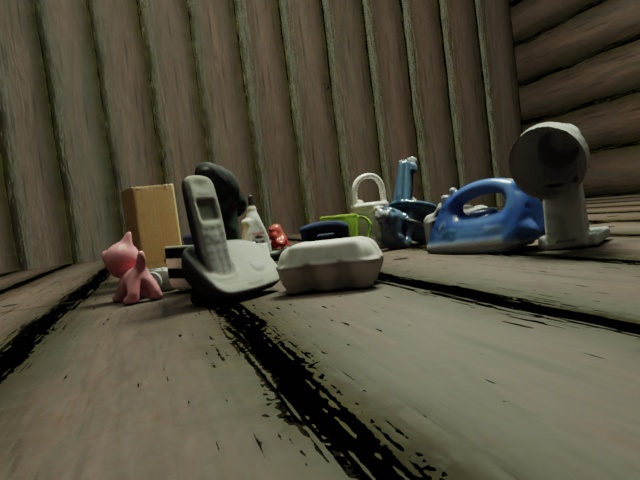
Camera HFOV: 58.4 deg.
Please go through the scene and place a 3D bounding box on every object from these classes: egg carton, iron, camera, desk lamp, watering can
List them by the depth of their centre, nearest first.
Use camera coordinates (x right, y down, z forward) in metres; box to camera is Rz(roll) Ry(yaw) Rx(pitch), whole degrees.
[{"bbox_3d":[0.016,0.035,0.829,0.150,0.069,0.107,-6,3,11],"label":"egg carton"},{"bbox_3d":[0.407,-0.093,0.967,0.117,0.213,0.204,-5,4,35],"label":"desk lamp"},{"bbox_3d":[0.302,-0.050,1.083,0.257,0.141,0.119,-4,4,44],"label":"iron"},{"bbox_3d":[0.312,-0.040,1.266,0.142,0.101,0.137,-6,3,26],"label":"camera"},{"bbox_3d":[0.126,-0.075,1.486,0.101,0.194,0.172,-9,4,-38],"label":"watering can"}]

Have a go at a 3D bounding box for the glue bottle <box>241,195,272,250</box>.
[{"bbox_3d":[-0.164,-0.026,1.422,0.078,0.173,0.037,-10,4,-43],"label":"glue bottle"}]

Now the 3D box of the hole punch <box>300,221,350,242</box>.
[{"bbox_3d":[0.011,0.004,1.224,0.108,0.091,0.101,-7,3,3],"label":"hole punch"}]

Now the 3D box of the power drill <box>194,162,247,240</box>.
[{"bbox_3d":[-0.159,-0.021,0.968,0.075,0.208,0.229,-7,3,-1],"label":"power drill"}]

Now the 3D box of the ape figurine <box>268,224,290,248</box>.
[{"bbox_3d":[-0.120,0.002,1.577,0.076,0.092,0.077,-8,3,-24],"label":"ape figurine"}]

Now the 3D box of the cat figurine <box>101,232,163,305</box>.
[{"bbox_3d":[-0.323,0.045,0.970,0.067,0.118,0.127,-9,4,-39],"label":"cat figurine"}]

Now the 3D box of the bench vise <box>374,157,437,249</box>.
[{"bbox_3d":[0.213,-0.094,1.395,0.121,0.220,0.208,-6,3,26],"label":"bench vise"}]

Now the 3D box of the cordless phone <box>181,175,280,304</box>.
[{"bbox_3d":[-0.137,-0.005,0.846,0.093,0.185,0.148,-5,4,34],"label":"cordless phone"}]

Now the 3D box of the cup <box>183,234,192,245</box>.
[{"bbox_3d":[-0.287,0.030,1.403,0.092,0.095,0.117,-8,3,-26],"label":"cup"}]
